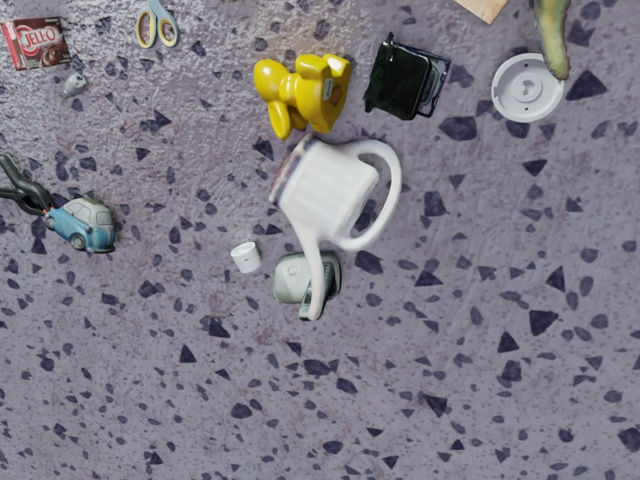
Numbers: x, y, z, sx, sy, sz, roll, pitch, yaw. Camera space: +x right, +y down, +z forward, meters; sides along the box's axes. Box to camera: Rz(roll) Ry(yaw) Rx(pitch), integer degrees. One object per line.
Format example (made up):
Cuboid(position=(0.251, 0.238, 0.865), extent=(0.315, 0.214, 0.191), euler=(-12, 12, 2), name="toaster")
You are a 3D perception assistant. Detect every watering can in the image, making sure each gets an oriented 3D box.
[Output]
Cuboid(position=(0.003, -0.048, 0.946), extent=(0.225, 0.103, 0.349), euler=(31, 85, 10), name="watering can")

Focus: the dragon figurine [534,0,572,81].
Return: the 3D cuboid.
Cuboid(position=(0.325, -0.436, 0.642), extent=(0.241, 0.124, 0.406), euler=(-26, 105, 16), name="dragon figurine")
